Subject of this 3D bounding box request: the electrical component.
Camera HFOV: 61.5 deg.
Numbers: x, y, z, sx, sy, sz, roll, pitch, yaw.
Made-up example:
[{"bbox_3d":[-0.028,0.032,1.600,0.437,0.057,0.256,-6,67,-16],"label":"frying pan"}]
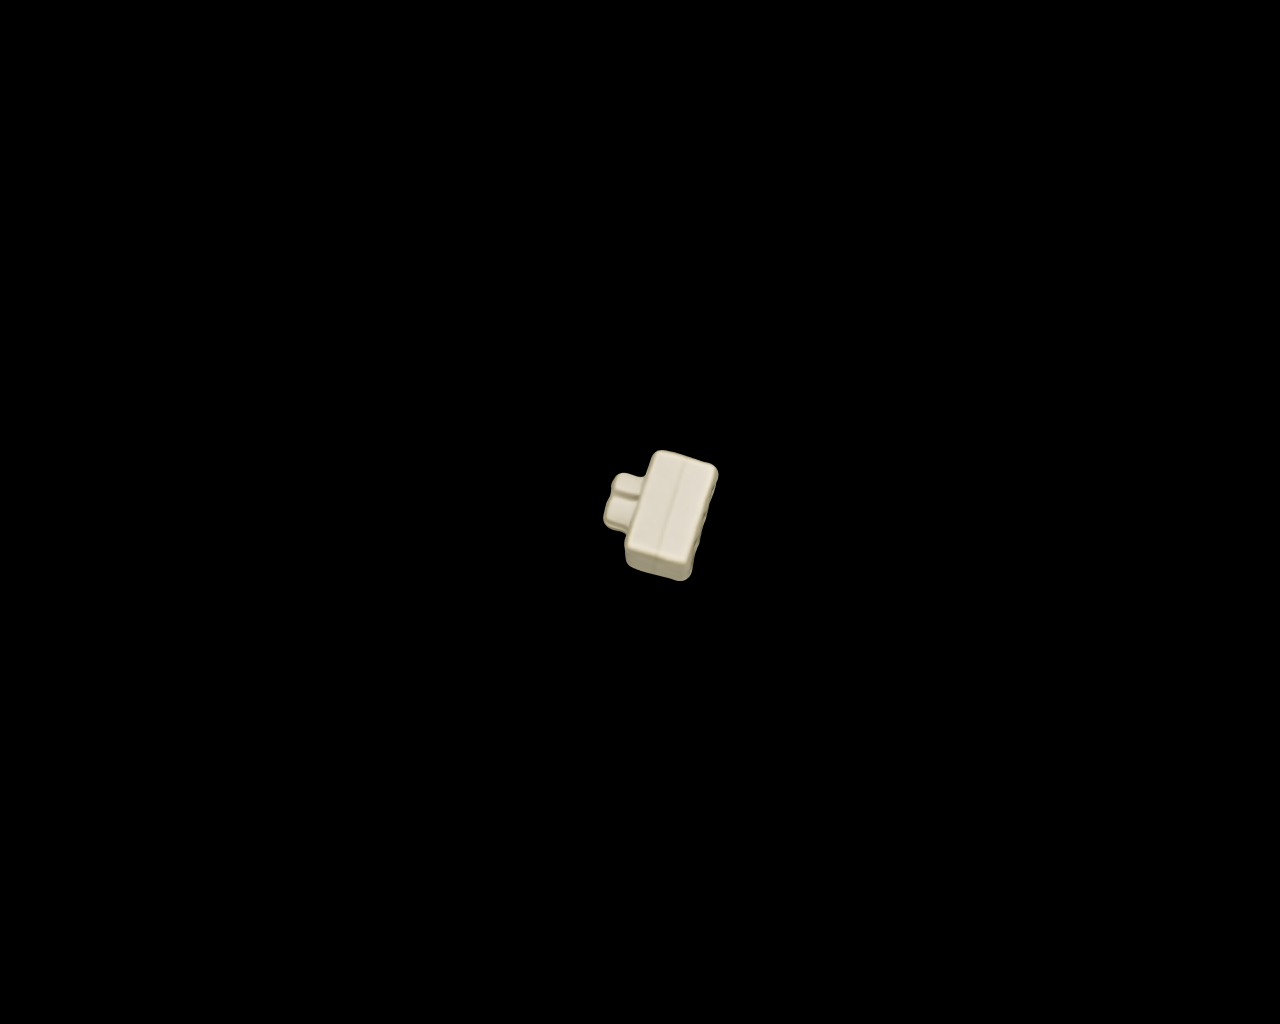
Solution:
[{"bbox_3d":[0.001,-0.003,0.650,0.077,0.066,0.047,17,-15,5],"label":"electrical component"}]
